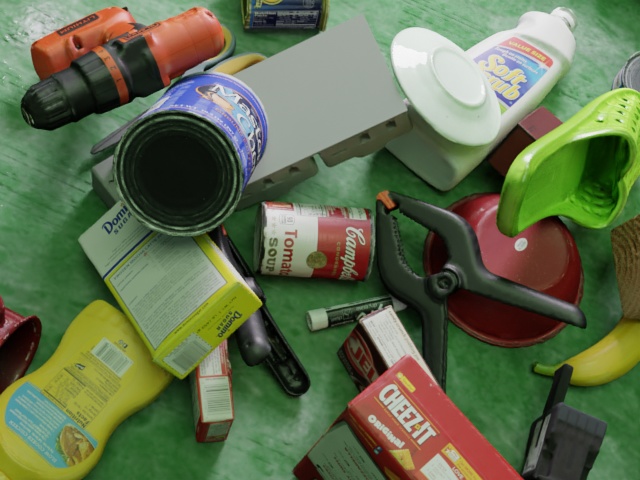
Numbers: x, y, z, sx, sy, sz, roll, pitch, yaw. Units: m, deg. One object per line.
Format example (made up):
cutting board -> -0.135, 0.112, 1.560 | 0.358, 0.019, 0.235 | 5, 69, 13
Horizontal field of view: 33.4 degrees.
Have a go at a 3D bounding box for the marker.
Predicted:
marker -> 0.047, 0.062, 0.981 | 0.121, 0.020, 0.020 | -11, 70, -15

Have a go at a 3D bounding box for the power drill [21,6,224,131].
power drill -> -0.196, -0.156, 0.948 | 0.184, 0.188, 0.057 | -28, 116, -20

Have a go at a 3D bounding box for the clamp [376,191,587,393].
clamp -> 0.109, 0.049, 0.955 | 0.164, 0.036, 0.210 | -42, 79, 6

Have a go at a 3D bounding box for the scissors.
scissors -> -0.145, -0.154, 1.041 | 0.201, 0.016, 0.096 | -21, 71, -18

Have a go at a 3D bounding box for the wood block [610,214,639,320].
wood block -> 0.385, 0.028, 0.991 | 0.205, 0.091, 0.090 | 7, 66, -23

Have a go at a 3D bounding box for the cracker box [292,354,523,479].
cracker box -> 0.073, 0.197, 0.822 | 0.072, 0.214, 0.164 | -37, 78, -24

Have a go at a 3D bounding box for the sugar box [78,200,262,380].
sugar box -> -0.129, 0.026, 0.895 | 0.093, 0.048, 0.176 | -42, 44, 0

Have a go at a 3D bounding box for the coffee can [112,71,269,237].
coffee can -> -0.102, -0.074, 0.876 | 0.103, 0.103, 0.140 | 19, 21, -2

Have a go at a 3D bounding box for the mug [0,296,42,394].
mug -> -0.286, 0.077, 0.867 | 0.081, 0.117, 0.093 | 27, 41, 8

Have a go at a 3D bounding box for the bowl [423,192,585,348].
bowl -> 0.182, 0.016, 1.006 | 0.162, 0.055, 0.162 | 4, 66, -9

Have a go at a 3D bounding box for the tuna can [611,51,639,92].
tuna can -> 0.351, -0.155, 1.120 | 0.086, 0.034, 0.086 | 4, 67, -9

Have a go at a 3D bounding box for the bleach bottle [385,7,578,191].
bleach bottle -> 0.174, -0.162, 1.077 | 0.102, 0.068, 0.250 | 41, 64, 9

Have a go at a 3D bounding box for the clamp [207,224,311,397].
clamp -> -0.067, 0.054, 0.918 | 0.039, 0.120, 0.171 | -32, 71, -2

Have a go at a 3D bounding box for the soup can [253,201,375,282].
soup can -> -0.006, 0.001, 0.970 | 0.102, 0.069, 0.068 | 4, 66, -9

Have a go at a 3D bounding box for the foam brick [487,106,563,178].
foam brick -> 0.208, -0.089, 1.040 | 0.053, 0.051, 0.078 | 44, 35, 10

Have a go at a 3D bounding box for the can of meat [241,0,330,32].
can of meat -> -0.038, -0.263, 1.086 | 0.084, 0.057, 0.102 | -2, 67, -8

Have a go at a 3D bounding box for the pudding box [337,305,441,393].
pudding box -> 0.064, 0.123, 0.920 | 0.039, 0.090, 0.113 | -27, 75, -20

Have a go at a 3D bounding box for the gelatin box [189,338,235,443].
gelatin box -> -0.093, 0.119, 0.902 | 0.030, 0.073, 0.089 | -4, 67, -12

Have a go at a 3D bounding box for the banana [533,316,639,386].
banana -> 0.288, 0.076, 1.008 | 0.069, 0.037, 0.197 | 45, 67, 8

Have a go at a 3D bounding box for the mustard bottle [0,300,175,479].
mustard bottle -> -0.213, 0.146, 0.878 | 0.096, 0.058, 0.191 | 41, 66, 3
